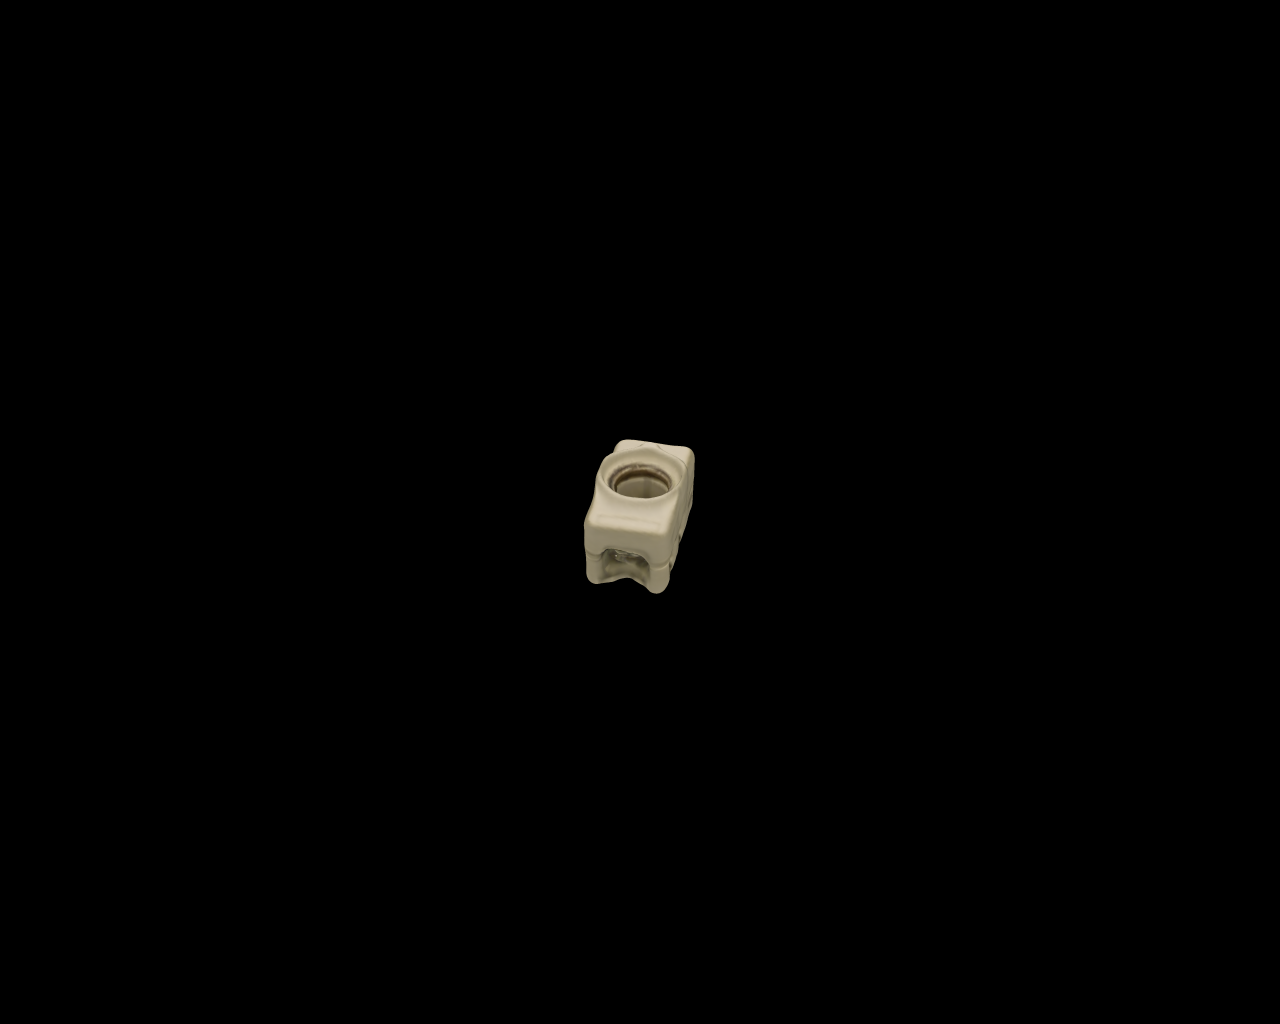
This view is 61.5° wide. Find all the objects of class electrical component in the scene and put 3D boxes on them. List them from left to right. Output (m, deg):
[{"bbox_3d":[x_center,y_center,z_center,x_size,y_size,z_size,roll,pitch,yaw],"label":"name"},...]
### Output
[{"bbox_3d":[0.001,-0.003,0.650,0.050,0.055,0.090,8,40,10],"label":"electrical component"}]
